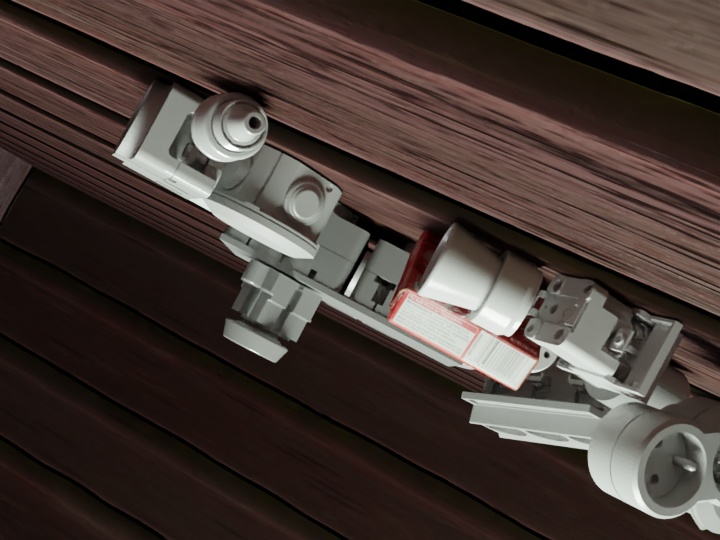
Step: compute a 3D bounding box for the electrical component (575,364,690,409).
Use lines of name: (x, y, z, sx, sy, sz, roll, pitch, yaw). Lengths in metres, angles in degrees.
electrical component: (0.163, 0.065, 0.669, 0.081, 0.043, 0.043, 31, 174, -29)

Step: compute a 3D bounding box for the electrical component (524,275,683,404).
electrical component: (0.126, 0.035, 0.569, 0.064, 0.042, 0.081, 31, 174, -20)

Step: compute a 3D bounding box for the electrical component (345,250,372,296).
electrical component: (0.001, 0.004, 0.920, 0.081, 0.043, 0.043, 29, 175, -8)

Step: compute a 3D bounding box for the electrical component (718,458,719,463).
electrical component: (0.220, 0.088, 0.520, 0.050, 0.055, 0.089, 23, 173, 43)

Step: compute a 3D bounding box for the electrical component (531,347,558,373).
electrical component: (0.114, 0.049, 0.762, 0.045, 0.045, 0.055, 28, 175, -7)

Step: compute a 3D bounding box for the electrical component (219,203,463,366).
electrical component: (0.000, 0.000, 0.784, 0.186, 0.060, 0.105, 28, 175, 2)

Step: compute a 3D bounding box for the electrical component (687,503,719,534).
electrical component: (0.246, 0.135, 0.739, 0.080, 0.080, 0.051, 31, 180, -32)

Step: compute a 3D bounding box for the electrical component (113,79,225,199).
electrical component: (-0.111, -0.078, 0.647, 0.056, 0.050, 0.089, 29, 174, -17)

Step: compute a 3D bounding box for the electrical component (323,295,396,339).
electrical component: (0.010, 0.020, 0.975, 0.095, 0.053, 0.059, 27, 175, 9)

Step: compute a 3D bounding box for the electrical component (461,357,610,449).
electrical component: (0.154, 0.103, 0.850, 0.121, 0.063, 0.079, 0, 158, 46)

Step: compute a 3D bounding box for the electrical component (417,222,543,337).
electrical component: (0.065, 0.006, 0.585, 0.055, 0.045, 0.045, 28, 175, -2)

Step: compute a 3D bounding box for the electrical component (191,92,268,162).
electrical component: (-0.062, -0.072, 0.538, 0.035, 0.035, 0.061, 30, 172, -23)

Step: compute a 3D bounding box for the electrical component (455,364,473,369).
electrical component: (0.091, 0.058, 0.933, 0.055, 0.055, 0.047, 25, 178, 29)

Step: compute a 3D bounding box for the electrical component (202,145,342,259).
electrical component: (-0.056, -0.044, 0.687, 0.080, 0.051, 0.080, 28, 175, 3)

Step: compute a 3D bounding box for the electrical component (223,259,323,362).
electrical component: (-0.064, 0.030, 0.747, 0.048, 0.055, 0.066, 22, 172, 47)

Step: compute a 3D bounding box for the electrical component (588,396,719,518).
electrical component: (0.183, 0.095, 0.589, 0.138, 0.052, 0.074, 0, -173, -24)

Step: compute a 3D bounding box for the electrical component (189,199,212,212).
electrical component: (-0.125, -0.076, 0.781, 0.081, 0.043, 0.043, 29, 175, -10)
